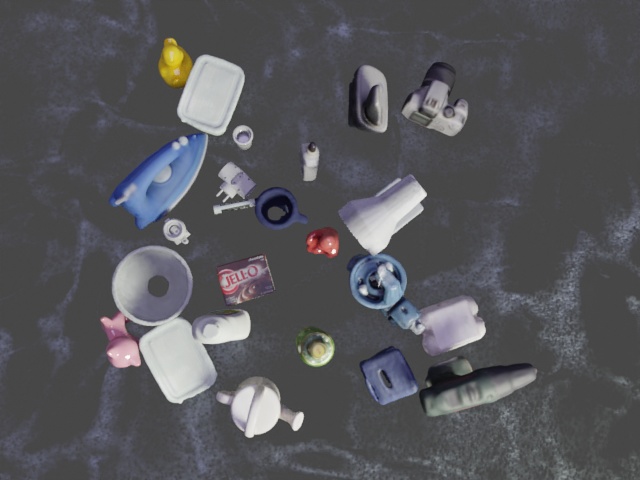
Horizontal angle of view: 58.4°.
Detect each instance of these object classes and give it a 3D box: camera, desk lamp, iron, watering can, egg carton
[{"bbox_3d":[0.278,-0.330,1.308,0.143,0.100,0.137,23,83,-2],"label":"camera"},{"bbox_3d":[0.136,-0.061,1.212,0.203,0.213,0.118,-38,88,-7],"label":"desk lamp"},{"bbox_3d":[-0.335,-0.151,1.214,0.118,0.141,0.258,40,82,0],"label":"iron"},{"bbox_3d":[-0.122,0.339,1.158,0.173,0.194,0.101,-5,85,-5],"label":"watering can"},{"bbox_3d":[0.287,0.188,1.273,0.150,0.069,0.107,-20,86,-7],"label":"egg carton"}]

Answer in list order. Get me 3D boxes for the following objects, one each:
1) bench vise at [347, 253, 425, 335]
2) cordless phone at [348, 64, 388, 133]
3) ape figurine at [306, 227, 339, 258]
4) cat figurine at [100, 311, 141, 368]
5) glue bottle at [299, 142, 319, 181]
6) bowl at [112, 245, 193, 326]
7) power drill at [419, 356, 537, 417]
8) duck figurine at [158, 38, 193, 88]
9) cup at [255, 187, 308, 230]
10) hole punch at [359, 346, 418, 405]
[{"bbox_3d":[0.155,0.103,1.194,0.207,0.219,0.121,31,83,-1],"label":"bench vise"},{"bbox_3d":[0.117,-0.322,1.250,0.094,0.185,0.148,-2,84,-5],"label":"cordless phone"},{"bbox_3d":[0.012,0.004,1.255,0.076,0.092,0.078,-41,89,-7],"label":"ape figurine"},{"bbox_3d":[-0.416,0.210,1.183,0.067,0.117,0.128,-28,87,-7],"label":"cat figurine"},{"bbox_3d":[-0.021,-0.180,1.230,0.037,0.173,0.078,-6,85,-5],"label":"glue bottle"},{"bbox_3d":[-0.350,0.097,1.222,0.167,0.074,0.167,1,84,-5],"label":"bowl"},{"bbox_3d":[0.307,0.297,1.194,0.229,0.208,0.075,-19,86,-7],"label":"power drill"},{"bbox_3d":[-0.323,-0.395,1.268,0.077,0.086,0.104,-10,85,-6],"label":"duck figurine"},{"bbox_3d":[-0.082,-0.059,1.251,0.118,0.095,0.092,21,83,-3],"label":"cup"},{"bbox_3d":[0.147,0.297,1.239,0.101,0.091,0.109,-26,87,-7],"label":"hole punch"}]
